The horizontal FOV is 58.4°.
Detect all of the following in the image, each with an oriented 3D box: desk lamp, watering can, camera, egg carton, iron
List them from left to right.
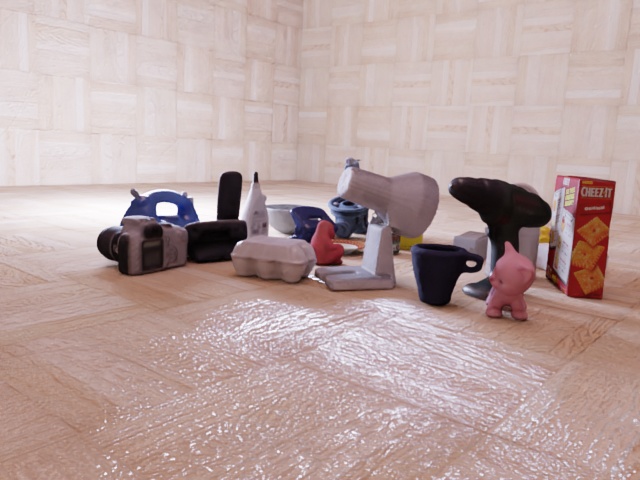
[{"bbox_3d":[-0.346,0.001,1.095,0.136,0.101,0.144,9,11,32],"label":"camera"},{"bbox_3d":[-0.337,-0.050,1.276,0.118,0.141,0.259,7,10,24],"label":"iron"},{"bbox_3d":[-0.085,0.034,1.073,0.150,0.069,0.107,6,10,18],"label":"egg carton"},{"bbox_3d":[0.105,-0.024,1.036,0.204,0.213,0.117,-1,10,-21],"label":"desk lamp"},{"bbox_3d":[0.396,-0.021,1.172,0.101,0.194,0.173,4,10,7],"label":"watering can"}]

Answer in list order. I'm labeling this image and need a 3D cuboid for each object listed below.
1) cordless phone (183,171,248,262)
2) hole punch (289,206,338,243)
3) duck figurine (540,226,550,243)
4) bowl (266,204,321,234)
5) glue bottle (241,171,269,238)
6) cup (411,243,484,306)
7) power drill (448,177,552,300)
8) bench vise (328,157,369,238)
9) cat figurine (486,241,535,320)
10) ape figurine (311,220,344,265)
[{"bbox_3d":[-0.223,-0.052,1.194,0.148,0.185,0.093,-6,13,-42],"label":"cordless phone"},{"bbox_3d":[-0.013,-0.037,1.454,0.109,0.091,0.100,-3,11,-34],"label":"hole punch"},{"bbox_3d":[0.525,0.009,1.361,0.077,0.086,0.105,5,10,10],"label":"duck figurine"},{"bbox_3d":[-0.079,-0.057,1.603,0.167,0.075,0.167,3,9,0],"label":"bowl"},{"bbox_3d":[-0.165,-0.088,1.464,0.037,0.173,0.078,12,13,42],"label":"glue bottle"},{"bbox_3d":[0.204,0.059,0.932,0.117,0.095,0.092,7,10,24],"label":"cup"},{"bbox_3d":[0.308,-0.004,1.000,0.230,0.208,0.075,-3,11,-31],"label":"power drill"},{"bbox_3d":[0.085,-0.123,1.612,0.121,0.220,0.207,3,9,3],"label":"bench vise"},{"bbox_3d":[0.296,0.059,0.889,0.067,0.118,0.128,5,10,13],"label":"cat figurine"},{"bbox_3d":[0.011,0.004,1.211,0.076,0.092,0.077,-3,11,-29],"label":"ape figurine"}]
